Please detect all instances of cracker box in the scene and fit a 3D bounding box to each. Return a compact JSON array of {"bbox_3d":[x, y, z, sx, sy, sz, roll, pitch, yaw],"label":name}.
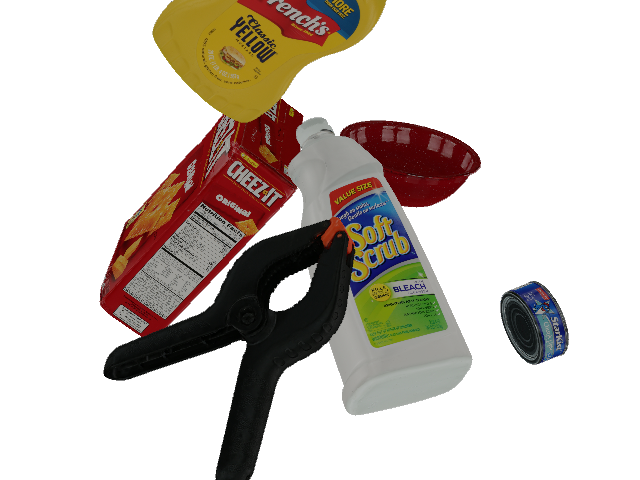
[{"bbox_3d":[-0.111,-0.032,0.999,0.072,0.214,0.164,36,24,-18],"label":"cracker box"}]

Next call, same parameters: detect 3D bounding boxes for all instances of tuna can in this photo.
[{"bbox_3d":[0.229,0.089,1.148,0.033,0.086,0.086,-19,5,-15],"label":"tuna can"}]

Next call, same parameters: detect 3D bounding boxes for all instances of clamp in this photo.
[{"bbox_3d":[-0.036,0.062,0.636,0.171,0.120,0.039,-41,-23,-2],"label":"clamp"}]

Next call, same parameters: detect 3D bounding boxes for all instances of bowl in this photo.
[{"bbox_3d":[0.096,-0.082,1.209,0.162,0.055,0.162,9,27,-5],"label":"bowl"}]

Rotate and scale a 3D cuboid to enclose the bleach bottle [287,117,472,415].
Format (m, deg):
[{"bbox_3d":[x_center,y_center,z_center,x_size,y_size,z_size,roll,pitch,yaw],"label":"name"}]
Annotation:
[{"bbox_3d":[0.027,0.007,0.844,0.102,0.251,0.068,-10,-31,-21],"label":"bleach bottle"}]

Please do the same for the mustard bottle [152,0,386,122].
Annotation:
[{"bbox_3d":[-0.014,-0.159,0.689,0.192,0.096,0.058,-31,24,33],"label":"mustard bottle"}]
